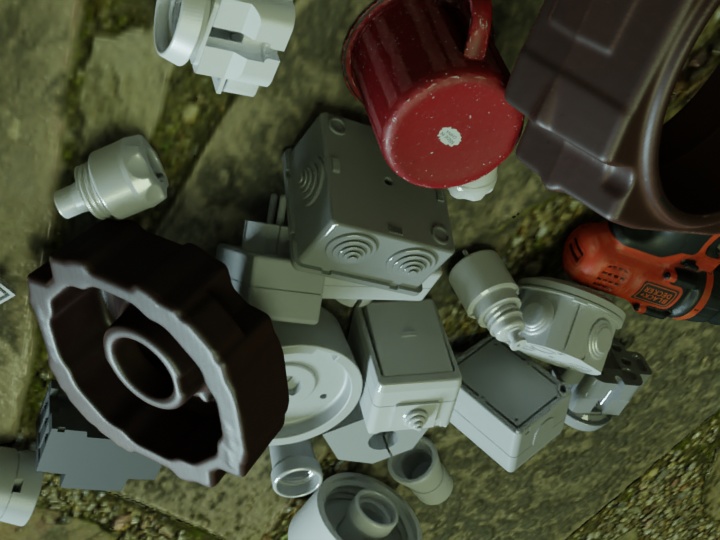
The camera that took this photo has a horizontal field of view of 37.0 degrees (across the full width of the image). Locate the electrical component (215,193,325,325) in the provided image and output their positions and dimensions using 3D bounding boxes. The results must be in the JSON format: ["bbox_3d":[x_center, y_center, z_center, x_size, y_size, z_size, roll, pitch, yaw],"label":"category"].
[{"bbox_3d":[-0.057,-0.011,0.678,0.047,0.083,0.075,8,93,-24],"label":"electrical component"}]

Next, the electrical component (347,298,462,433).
[{"bbox_3d":[0.032,0.069,0.763,0.062,0.096,0.061,-3,135,-14],"label":"electrical component"}]

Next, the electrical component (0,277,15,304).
[{"bbox_3d":[-0.284,0.030,0.650,0.121,0.063,0.078,-28,136,11],"label":"electrical component"}]

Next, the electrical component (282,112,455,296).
[{"bbox_3d":[0.006,-0.040,0.644,0.100,0.099,0.048,13,142,-28],"label":"electrical component"}]

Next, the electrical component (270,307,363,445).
[{"bbox_3d":[-0.057,0.067,0.759,0.108,0.060,0.108,-9,136,-9],"label":"electrical component"}]

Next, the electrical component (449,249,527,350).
[{"bbox_3d":[0.093,0.022,0.752,0.040,0.078,0.040,-19,148,-13],"label":"electrical component"}]

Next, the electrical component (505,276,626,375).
[{"bbox_3d":[0.146,0.039,0.775,0.080,0.080,0.051,27,79,-37],"label":"electrical component"}]

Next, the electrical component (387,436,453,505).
[{"bbox_3d":[0.055,0.174,0.917,0.044,0.044,0.065,-25,141,8],"label":"electrical component"}]

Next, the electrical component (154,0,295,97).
[{"bbox_3d":[-0.072,-0.131,0.557,0.057,0.058,0.078,7,132,-27],"label":"electrical component"}]

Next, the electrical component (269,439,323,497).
[{"bbox_3d":[-0.053,0.151,0.856,0.040,0.046,0.040,-9,136,-9],"label":"electrical component"}]

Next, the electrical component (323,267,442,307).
[{"bbox_3d":[0.000,0.000,0.720,0.083,0.047,0.075,2,149,-21],"label":"electrical component"}]

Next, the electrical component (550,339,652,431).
[{"bbox_3d":[0.185,0.091,0.862,0.078,0.058,0.057,7,129,-24],"label":"electrical component"}]

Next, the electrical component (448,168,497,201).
[{"bbox_3d":[0.071,-0.075,0.674,0.035,0.035,0.061,-7,133,-10],"label":"electrical component"}]

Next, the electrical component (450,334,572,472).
[{"bbox_3d":[0.104,0.098,0.822,0.062,0.096,0.061,-32,144,-28],"label":"electrical component"}]

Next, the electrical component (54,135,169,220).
[{"bbox_3d":[-0.147,-0.049,0.626,0.062,0.043,0.043,-22,136,7],"label":"electrical component"}]

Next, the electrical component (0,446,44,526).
[{"bbox_3d":[-0.265,0.156,0.791,0.047,0.055,0.055,19,126,-27],"label":"electrical component"}]

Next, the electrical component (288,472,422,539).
[{"bbox_3d":[0.001,0.218,0.901,0.108,0.108,0.060,14,123,-28],"label":"electrical component"}]
